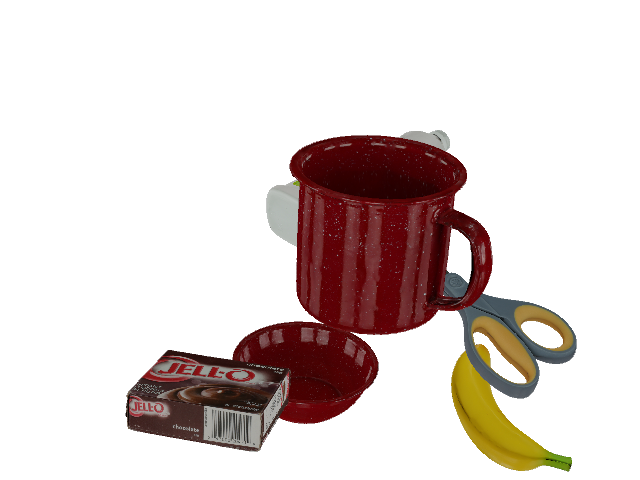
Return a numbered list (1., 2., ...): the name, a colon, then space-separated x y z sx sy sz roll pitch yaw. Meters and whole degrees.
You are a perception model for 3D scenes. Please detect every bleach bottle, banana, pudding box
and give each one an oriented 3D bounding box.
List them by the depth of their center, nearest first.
1. pudding box: -0.089 0.128 0.868 0.113 0.039 0.090 9 19 11
2. banana: 0.158 0.157 0.994 0.069 0.037 0.198 7 25 -20
3. bleach bottle: 0.058 -0.071 1.244 0.103 0.068 0.250 28 45 33

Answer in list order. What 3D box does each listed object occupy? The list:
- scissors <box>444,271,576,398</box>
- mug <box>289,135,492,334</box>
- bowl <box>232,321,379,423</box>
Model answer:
1. scissors: 0.125 0.038 0.834 0.096 0.016 0.202 -10 48 -21
2. mug: 0.038 0.001 0.568 0.117 0.081 0.093 19 30 30
3. bowl: -0.017 0.154 1.187 0.162 0.055 0.162 2 27 -1
